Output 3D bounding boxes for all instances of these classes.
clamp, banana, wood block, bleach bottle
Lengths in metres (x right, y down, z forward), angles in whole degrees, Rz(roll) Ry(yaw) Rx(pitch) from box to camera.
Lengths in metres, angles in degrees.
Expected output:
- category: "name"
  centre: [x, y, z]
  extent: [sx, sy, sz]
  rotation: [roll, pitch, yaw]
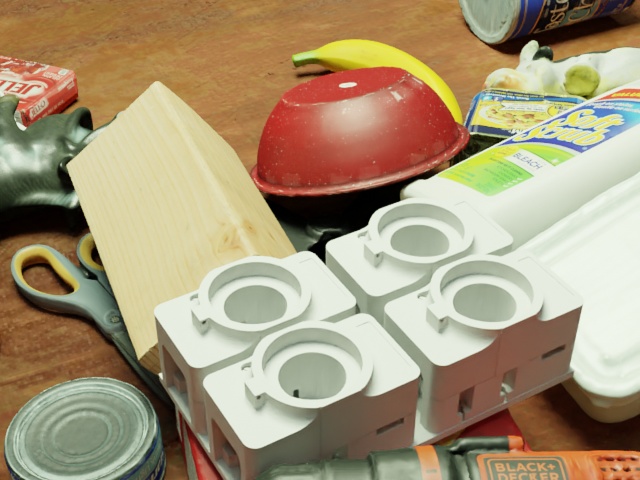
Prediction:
- category: "clamp"
  centre: [-0.005, 0.001, 0.734]
  extent: [0.164, 0.036, 0.210]
  rotation: [-4, 33, 0]
- category: "banana"
  centre: [0.063, -0.130, 0.906]
  extent: [0.069, 0.037, 0.198]
  rotation: [-41, 48, -17]
- category: "wood block"
  centre: [-0.079, 0.000, 0.671]
  extent: [0.091, 0.090, 0.206]
  rotation: [-41, 42, 7]
- category: "bleach bottle"
  centre: [0.183, -0.059, 0.707]
  extent: [0.250, 0.068, 0.103]
  rotation: [-30, 26, -13]

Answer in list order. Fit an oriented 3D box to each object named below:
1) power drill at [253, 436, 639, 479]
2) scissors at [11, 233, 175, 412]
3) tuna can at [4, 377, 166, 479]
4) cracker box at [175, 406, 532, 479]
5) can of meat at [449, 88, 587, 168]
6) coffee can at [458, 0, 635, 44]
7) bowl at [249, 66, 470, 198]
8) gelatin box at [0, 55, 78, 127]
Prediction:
- category: "power drill"
  centre: [0.063, 0.157, 0.401]
  extent: [0.184, 0.057, 0.187]
  rotation: [-2, 42, -4]
- category: "scissors"
  centre: [-0.123, 0.043, 0.702]
  extent: [0.202, 0.016, 0.096]
  rotation: [27, 46, 32]
- category: "tuna can"
  centre: [-0.130, 0.117, 0.591]
  extent: [0.086, 0.034, 0.086]
  rotation: [-1, 38, 1]
- category: "cracker box"
  centre: [0.025, 0.136, 0.528]
  extent: [0.164, 0.072, 0.214]
  rotation: [-11, 39, -12]
- category: "can of meat"
  centre: [0.155, -0.072, 0.806]
  extent: [0.102, 0.057, 0.083]
  rotation: [9, 37, 14]
- category: "coffee can"
  centre: [0.212, -0.248, 0.995]
  extent: [0.140, 0.103, 0.103]
  rotation: [-16, 40, -18]
- category: "bowl"
  centre: [0.022, -0.084, 0.756]
  extent: [0.162, 0.055, 0.162]
  rotation: [-11, 21, 4]
- category: "gelatin box"
  centre: [-0.265, -0.126, 0.918]
  extent: [0.089, 0.030, 0.073]
  rotation: [15, 41, 21]
